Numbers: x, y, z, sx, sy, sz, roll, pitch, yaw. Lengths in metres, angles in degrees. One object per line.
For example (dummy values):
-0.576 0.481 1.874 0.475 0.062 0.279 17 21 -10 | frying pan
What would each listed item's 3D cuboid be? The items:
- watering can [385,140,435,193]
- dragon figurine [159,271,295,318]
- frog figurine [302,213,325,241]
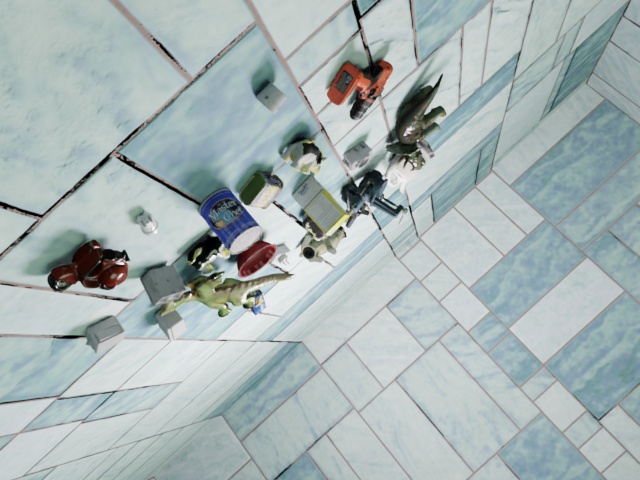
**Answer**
0.355 -0.293 2.048 0.223 0.105 0.346 -46 162 8 | watering can
-0.292 0.147 1.571 0.410 0.124 0.240 -21 163 4 | dragon figurine
0.006 -0.092 1.836 0.163 0.122 0.134 -76 -177 -48 | frog figurine
